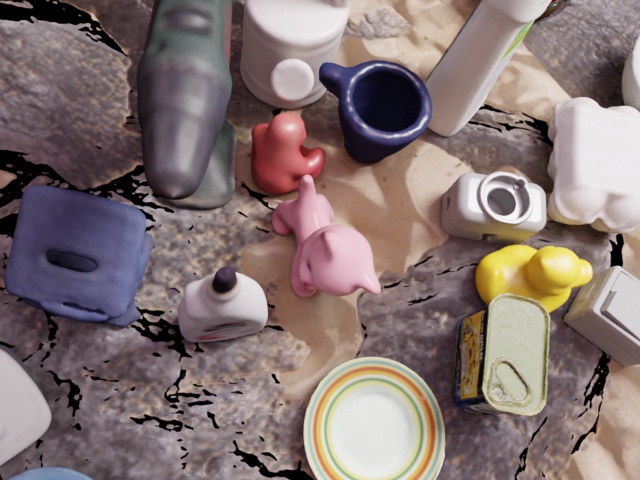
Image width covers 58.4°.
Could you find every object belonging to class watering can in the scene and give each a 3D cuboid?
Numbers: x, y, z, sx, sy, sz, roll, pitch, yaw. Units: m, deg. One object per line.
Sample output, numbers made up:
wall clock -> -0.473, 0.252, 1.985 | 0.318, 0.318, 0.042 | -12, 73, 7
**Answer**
watering can -> -0.021, -0.211, 0.545 | 0.101, 0.194, 0.173 | -16, 75, -14

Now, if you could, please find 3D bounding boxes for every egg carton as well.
egg carton -> 0.301, -0.081, 0.623 | 0.107, 0.069, 0.150 | 10, 70, -6

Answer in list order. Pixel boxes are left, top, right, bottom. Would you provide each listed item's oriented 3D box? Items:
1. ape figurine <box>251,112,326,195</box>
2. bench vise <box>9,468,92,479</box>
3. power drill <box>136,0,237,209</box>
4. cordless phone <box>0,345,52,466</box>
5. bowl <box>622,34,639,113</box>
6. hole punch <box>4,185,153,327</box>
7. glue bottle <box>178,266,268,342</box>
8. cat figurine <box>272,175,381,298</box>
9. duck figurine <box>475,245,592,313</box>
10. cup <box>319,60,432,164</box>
ape figurine -> -0.034, -0.090, 0.556 | 0.078, 0.092, 0.076 | 42, 70, 6
bench vise -> -0.148, 0.205, 0.368 | 0.207, 0.219, 0.121 | -7, 73, -12
power drill -> -0.108, -0.107, 0.487 | 0.076, 0.208, 0.229 | 2, 71, -9
cordless phone -> -0.284, 0.127, 0.389 | 0.148, 0.185, 0.094 | -34, 80, -18
bowl -> 0.419, -0.170, 0.670 | 0.167, 0.074, 0.167 | 3, 71, -9
hole punch -> -0.204, 0.017, 0.491 | 0.108, 0.091, 0.101 | 13, 70, -5
glue bottle -> -0.077, 0.049, 0.458 | 0.078, 0.173, 0.037 | -11, 73, -13
cat figurine -> 0.005, 0.002, 0.518 | 0.067, 0.117, 0.128 | -16, 75, -14
duck figurine -> 0.212, 0.034, 0.560 | 0.104, 0.086, 0.077 | 3, 71, -8
cup -> 0.044, -0.124, 0.580 | 0.117, 0.095, 0.092 | 31, 69, 2
